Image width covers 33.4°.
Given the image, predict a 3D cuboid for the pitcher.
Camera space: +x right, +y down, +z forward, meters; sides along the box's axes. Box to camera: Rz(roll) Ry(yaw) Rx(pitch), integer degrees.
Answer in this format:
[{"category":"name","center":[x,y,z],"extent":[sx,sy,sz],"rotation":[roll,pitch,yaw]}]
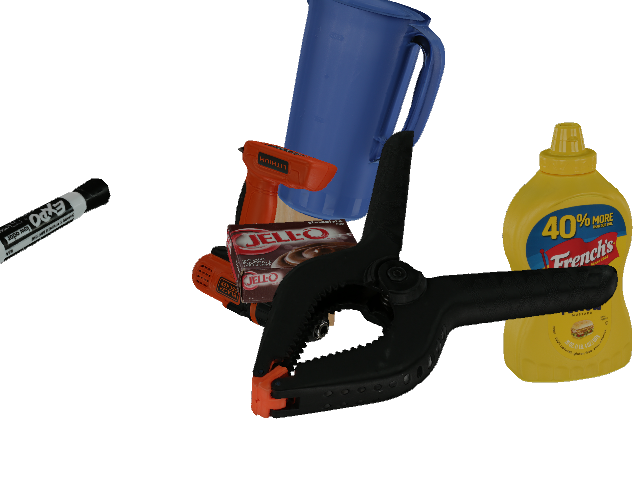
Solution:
[{"category":"pitcher","center":[0.036,-0.145,1.169],"extent":[0.145,0.243,0.149],"rotation":[10,20,-9]}]

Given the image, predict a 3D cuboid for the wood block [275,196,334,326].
[{"category":"wood block","center":[-0.019,-0.002,1.398],"extent":[0.090,0.206,0.091],"rotation":[4,24,-1]}]

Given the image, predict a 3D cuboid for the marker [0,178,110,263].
[{"category":"marker","center":[-0.169,-0.012,0.650],"extent":[0.020,0.020,0.120],"rotation":[0,22,28]}]

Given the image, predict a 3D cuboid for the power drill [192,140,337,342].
[{"category":"power drill","center":[-0.046,-0.001,1.134],"extent":[0.185,0.188,0.057],"rotation":[23,9,34]}]

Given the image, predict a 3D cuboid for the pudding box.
[{"category":"pudding box","center":[-0.022,0.017,0.944],"extent":[0.113,0.039,0.090],"rotation":[-1,27,-13]}]

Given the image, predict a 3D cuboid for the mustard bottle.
[{"category":"mustard bottle","center":[0.185,0.008,0.799],"extent":[0.096,0.192,0.058],"rotation":[-7,16,-9]}]

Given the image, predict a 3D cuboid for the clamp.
[{"category":"clamp","center":[0.036,0.021,0.585],"extent":[0.209,0.036,0.165],"rotation":[-29,55,-26]}]
